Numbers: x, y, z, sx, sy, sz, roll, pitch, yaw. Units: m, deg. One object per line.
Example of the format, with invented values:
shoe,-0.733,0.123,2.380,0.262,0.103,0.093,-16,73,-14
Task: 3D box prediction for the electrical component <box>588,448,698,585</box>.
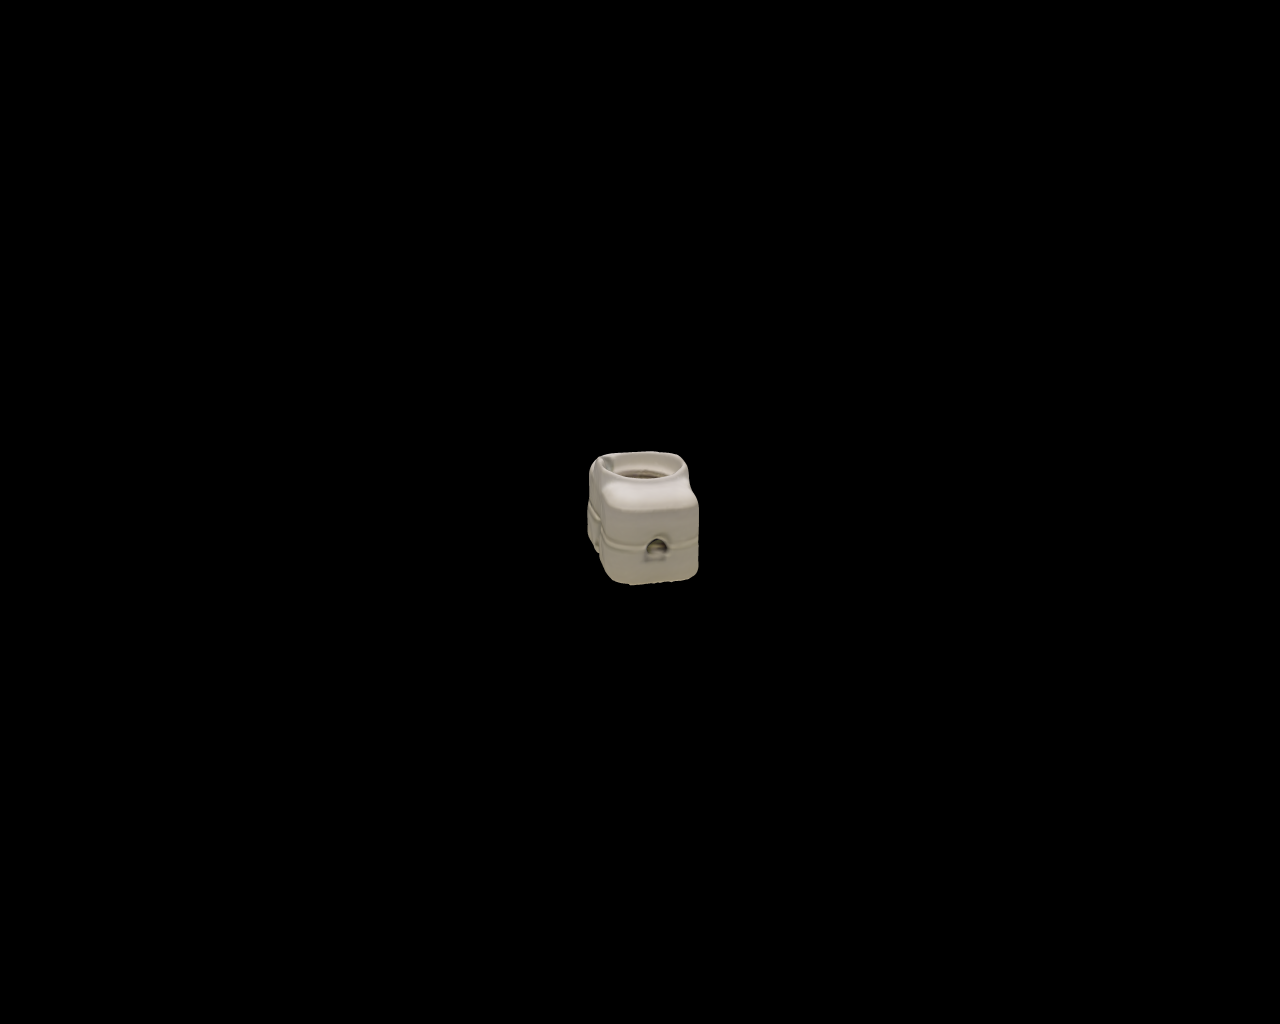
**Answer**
electrical component,0.001,-0.003,0.650,0.054,0.059,0.095,-4,21,-11
